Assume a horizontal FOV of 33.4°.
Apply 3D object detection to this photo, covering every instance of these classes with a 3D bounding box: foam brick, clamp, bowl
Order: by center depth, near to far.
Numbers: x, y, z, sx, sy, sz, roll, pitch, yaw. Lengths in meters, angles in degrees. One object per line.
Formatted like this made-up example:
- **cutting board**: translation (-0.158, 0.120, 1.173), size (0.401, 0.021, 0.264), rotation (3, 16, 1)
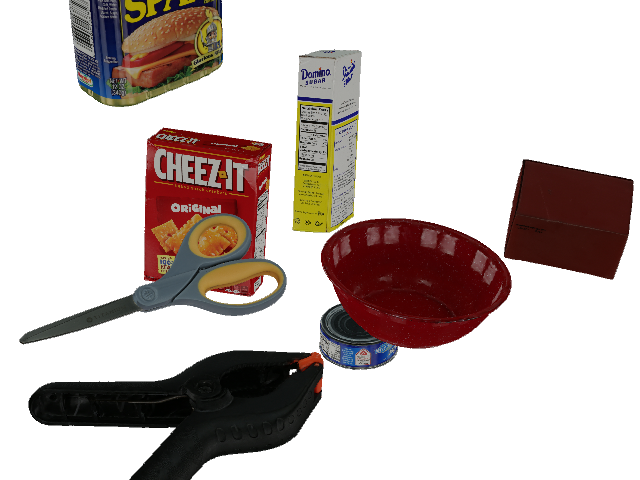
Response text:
- **clamp**: translation (-0.066, 0.104, 0.598), size (0.171, 0.039, 0.120), rotation (-11, 37, -24)
- **foam brick**: translation (0.171, -0.015, 0.736), size (0.078, 0.051, 0.053), rotation (12, -36, 8)
- **bowl**: translation (0.078, 0.044, 0.908), size (0.162, 0.055, 0.162), rotation (5, 30, -3)

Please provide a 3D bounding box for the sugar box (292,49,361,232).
- **sugar box**: translation (0.007, -0.102, 1.082), size (0.048, 0.176, 0.093), rotation (5, 14, 17)

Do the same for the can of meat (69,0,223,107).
- **can of meat**: translation (-0.108, -0.141, 0.668), size (0.101, 0.084, 0.058), rotation (-29, 46, -36)

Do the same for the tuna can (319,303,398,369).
- **tuna can**: translation (0.042, 0.101, 1.153), size (0.086, 0.034, 0.086), rotation (0, 30, 0)

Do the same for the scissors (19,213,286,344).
- **scissors**: translation (-0.126, 0.026, 0.804), size (0.201, 0.096, 0.016), rotation (-4, -32, -16)

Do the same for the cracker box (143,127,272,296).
- **cracker box**: translation (-0.160, -0.038, 1.497), size (0.164, 0.214, 0.072), rotation (9, 23, 11)
